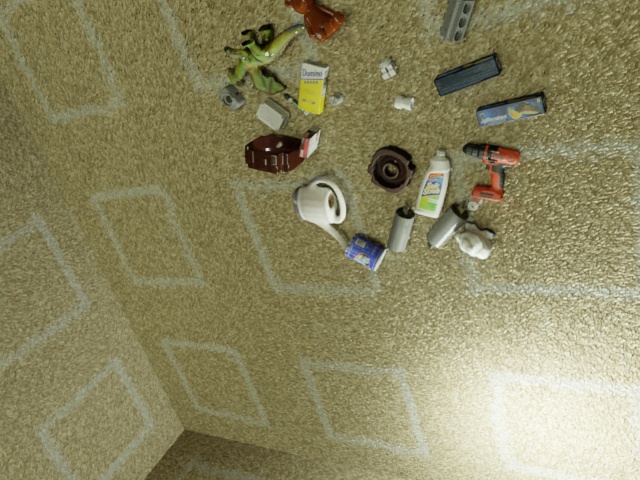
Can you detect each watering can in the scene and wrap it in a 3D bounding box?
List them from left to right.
[{"bbox_3d":[0.006,-0.106,2.113,0.224,0.106,0.341,6,123,28],"label":"watering can"}]

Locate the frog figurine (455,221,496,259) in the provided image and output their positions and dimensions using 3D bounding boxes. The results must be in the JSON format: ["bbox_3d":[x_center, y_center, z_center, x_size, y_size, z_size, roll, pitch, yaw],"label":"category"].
[{"bbox_3d":[0.546,0.018,1.842,0.137,0.162,0.120,40,132,1],"label":"frog figurine"}]

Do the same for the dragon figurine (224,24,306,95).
[{"bbox_3d":[-0.199,-0.656,1.915,0.410,0.125,0.237,2,137,29],"label":"dragon figurine"}]
